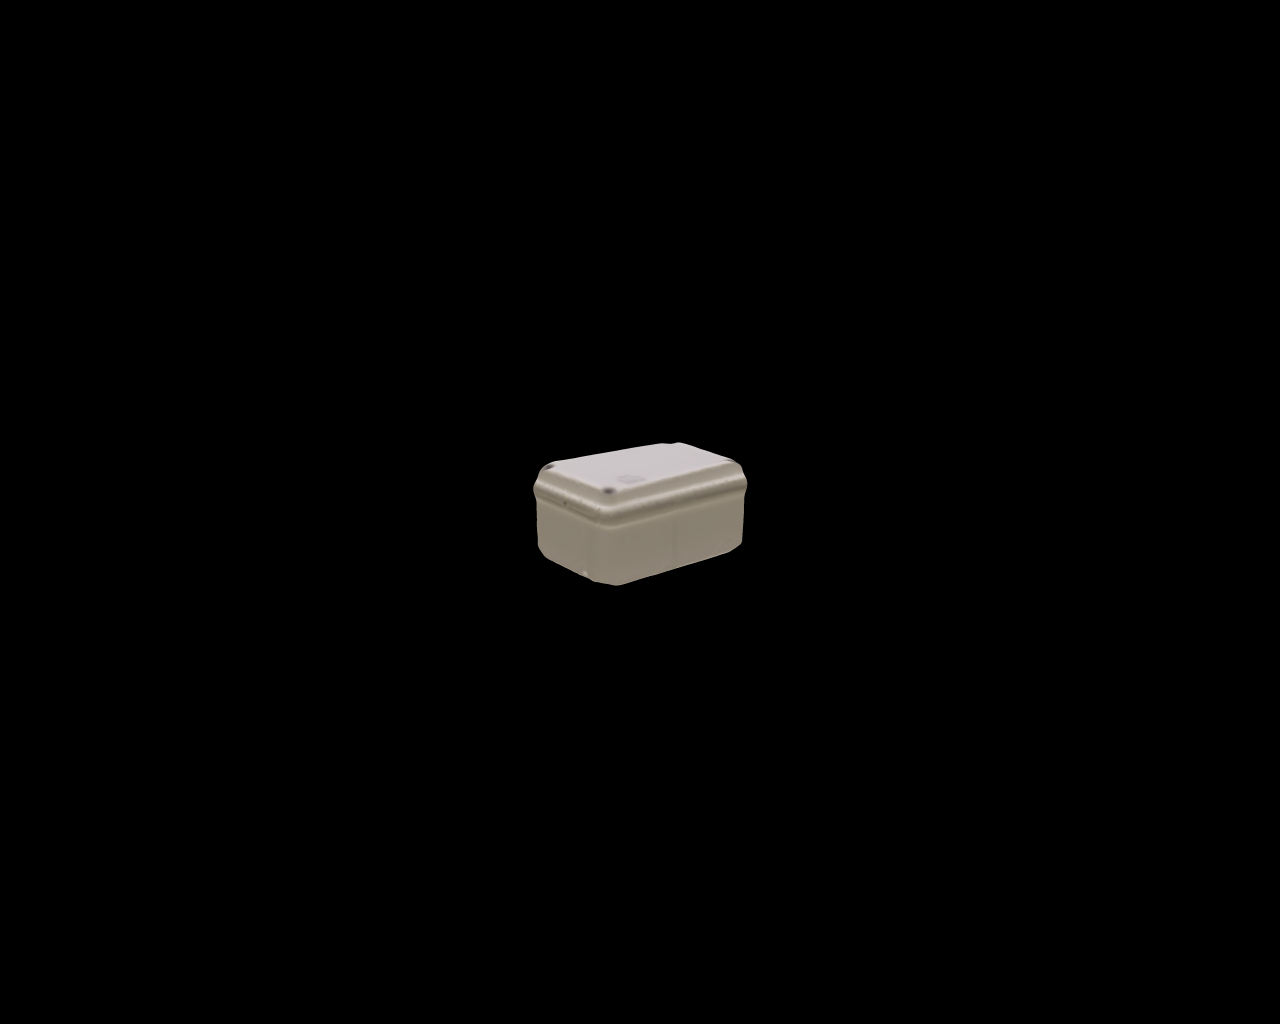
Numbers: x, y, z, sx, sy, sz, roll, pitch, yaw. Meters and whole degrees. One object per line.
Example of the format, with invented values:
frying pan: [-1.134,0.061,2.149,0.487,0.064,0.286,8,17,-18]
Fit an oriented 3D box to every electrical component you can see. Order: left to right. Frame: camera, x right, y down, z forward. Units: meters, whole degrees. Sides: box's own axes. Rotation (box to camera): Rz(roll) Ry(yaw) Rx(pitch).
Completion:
electrical component: [0.001,-0.003,0.650,0.113,0.057,0.078,-14,22,-36]
